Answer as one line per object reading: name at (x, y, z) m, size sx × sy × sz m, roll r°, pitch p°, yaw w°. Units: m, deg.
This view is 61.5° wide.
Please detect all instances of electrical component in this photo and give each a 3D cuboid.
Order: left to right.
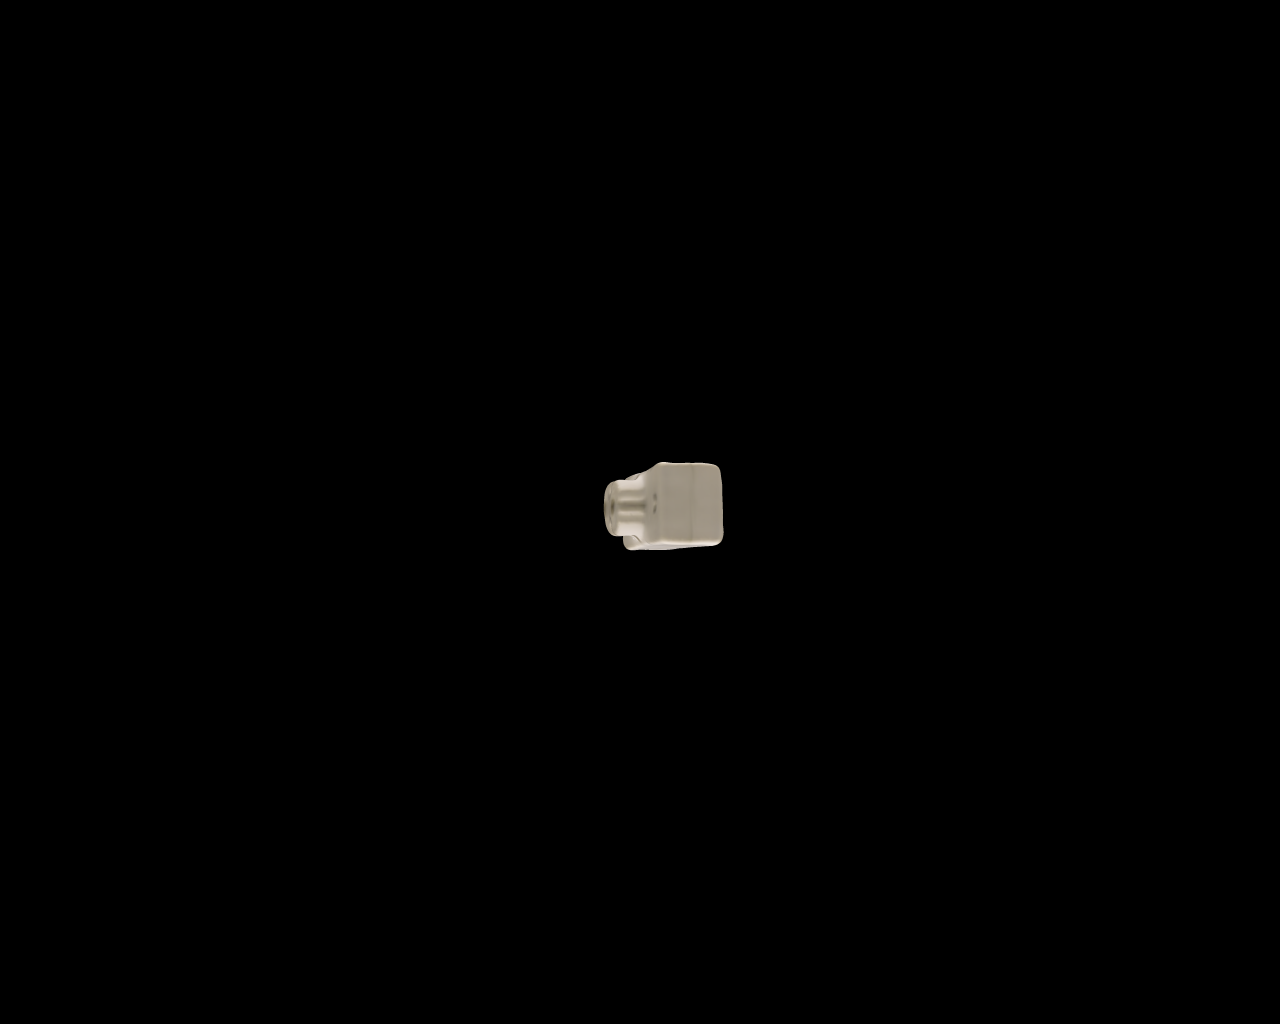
electrical component at (0.001, -0.003, 0.650) m, size 0.076 × 0.047 × 0.083 m, roll 1°, pitch -5°, yaw -15°
